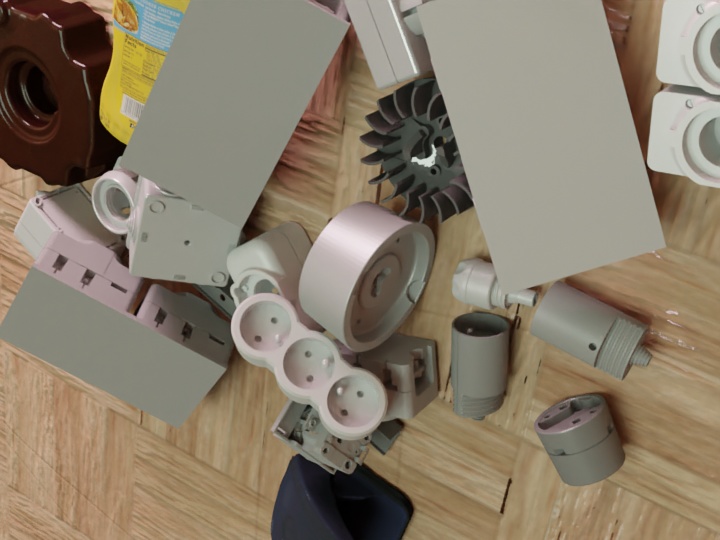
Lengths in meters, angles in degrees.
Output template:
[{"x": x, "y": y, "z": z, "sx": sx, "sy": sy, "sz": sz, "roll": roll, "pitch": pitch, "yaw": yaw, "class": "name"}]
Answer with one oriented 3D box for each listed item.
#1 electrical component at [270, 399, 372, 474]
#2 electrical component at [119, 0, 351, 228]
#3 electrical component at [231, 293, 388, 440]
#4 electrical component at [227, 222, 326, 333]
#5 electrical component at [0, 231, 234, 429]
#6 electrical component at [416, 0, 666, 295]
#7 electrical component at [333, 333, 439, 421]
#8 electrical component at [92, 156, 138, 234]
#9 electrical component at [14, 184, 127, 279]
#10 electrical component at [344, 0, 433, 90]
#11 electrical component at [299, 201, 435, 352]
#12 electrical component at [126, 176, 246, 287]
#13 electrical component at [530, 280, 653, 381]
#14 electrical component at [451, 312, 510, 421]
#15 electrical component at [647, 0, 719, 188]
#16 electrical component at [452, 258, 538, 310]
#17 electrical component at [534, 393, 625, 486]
[{"x": -0.029, "y": 0.136, "z": 0.884, "sx": 0.064, "sy": 0.042, "sz": 0.081, "roll": 13, "pitch": 158, "yaw": 49, "class": "electrical component"}, {"x": -0.091, "y": -0.139, "z": 0.803, "sx": 0.105, "sy": 0.060, "sz": 0.186, "roll": 28, "pitch": 121, "yaw": -7, "class": "electrical component"}, {"x": -0.040, "y": 0.078, "z": 0.837, "sx": 0.138, "sy": 0.052, "sz": 0.073, "roll": 40, "pitch": 168, "yaw": 7, "class": "electrical component"}, {"x": -0.065, "y": 0.016, "z": 0.889, "sx": 0.054, "sy": 0.059, "sz": 0.095, "roll": -23, "pitch": 96, "yaw": 40, "class": "electrical component"}, {"x": -0.216, "y": 0.053, "z": 0.971, "sx": 0.186, "sy": 0.060, "sz": 0.105, "roll": 30, "pitch": 130, "yaw": -13, "class": "electrical component"}, {"x": 0.113, "y": -0.092, "z": 0.682, "sx": 0.105, "sy": 0.060, "sz": 0.186, "roll": -17, "pitch": 102, "yaw": 6, "class": "electrical component"}, {"x": 0.014, "y": 0.085, "z": 0.871, "sx": 0.089, "sy": 0.050, "sz": 0.055, "roll": 9, "pitch": 115, "yaw": 32, "class": "electrical component"}, {"x": -0.198, "y": -0.065, "z": 0.948, "sx": 0.078, "sy": 0.057, "sz": 0.058, "roll": 44, "pitch": 129, "yaw": 11, "class": "electrical component"}, {"x": -0.278, "y": -0.034, "z": 1.016, "sx": 0.096, "sy": 0.062, "sz": 0.061, "roll": 48, "pitch": 130, "yaw": 8, "class": "electrical component"}, {"x": 0.038, "y": -0.177, "z": 0.736, "sx": 0.076, "sy": 0.047, "sz": 0.083, "roll": -14, "pitch": 102, "yaw": 39, "class": "electrical component"}, {"x": 0.000, "y": 0.000, "z": 0.808, "sx": 0.060, "sy": 0.108, "sz": 0.108, "roll": 31, "pitch": 125, "yaw": 28, "class": "electrical component"}, {"x": -0.145, "y": -0.036, "z": 0.899, "sx": 0.100, "sy": 0.048, "sz": 0.099, "roll": 8, "pitch": 126, "yaw": -17, "class": "electrical component"}, {"x": 0.165, "y": 0.044, "z": 0.750, "sx": 0.081, "sy": 0.043, "sz": 0.043, "roll": 28, "pitch": 124, "yaw": 22, "class": "electrical component"}, {"x": 0.091, "y": 0.078, "z": 0.818, "sx": 0.043, "sy": 0.043, "sz": 0.081, "roll": 13, "pitch": 118, "yaw": 30, "class": "electrical component"}, {"x": 0.264, "y": -0.096, "z": 0.605, "sx": 0.186, "sy": 0.060, "sz": 0.105, "roll": 14, "pitch": 118, "yaw": 30, "class": "electrical component"}, {"x": 0.100, "y": 0.013, "z": 0.787, "sx": 0.061, "sy": 0.035, "sz": 0.035, "roll": 17, "pitch": 119, "yaw": 27, "class": "electrical component"}, {"x": 0.161, "y": 0.124, "z": 0.783, "sx": 0.055, "sy": 0.055, "sz": 0.047, "roll": -16, "pitch": 105, "yaw": 39, "class": "electrical component"}]
